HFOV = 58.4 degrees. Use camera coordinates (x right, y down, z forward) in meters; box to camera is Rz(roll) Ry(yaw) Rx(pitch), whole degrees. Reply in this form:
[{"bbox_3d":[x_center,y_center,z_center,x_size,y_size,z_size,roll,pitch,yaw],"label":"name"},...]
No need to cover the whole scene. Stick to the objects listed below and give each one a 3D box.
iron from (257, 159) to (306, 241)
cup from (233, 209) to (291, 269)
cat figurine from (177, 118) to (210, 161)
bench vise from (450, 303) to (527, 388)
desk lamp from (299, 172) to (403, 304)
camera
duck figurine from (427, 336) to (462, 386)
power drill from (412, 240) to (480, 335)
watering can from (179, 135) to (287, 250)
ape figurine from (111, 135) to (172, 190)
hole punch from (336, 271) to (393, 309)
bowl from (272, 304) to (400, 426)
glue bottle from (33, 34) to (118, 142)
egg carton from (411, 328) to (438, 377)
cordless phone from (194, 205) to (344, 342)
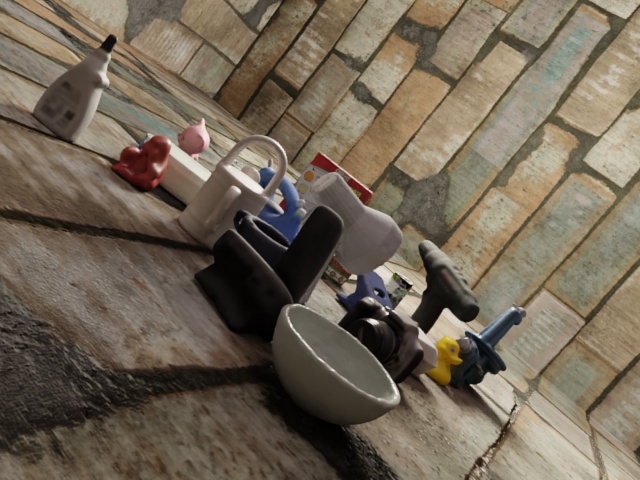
[{"bbox_3d":[-0.091,-0.061,1.153,0.119,0.141,0.257,30,12,-45],"label":"iron"},{"bbox_3d":[-0.105,0.018,0.833,0.117,0.095,0.092,43,9,29],"label":"cup"},{"bbox_3d":[-0.279,-0.214,1.261,0.067,0.117,0.127,37,8,-10],"label":"cat figurine"},{"bbox_3d":[0.372,0.234,1.259,0.121,0.219,0.208,41,9,18],"label":"bench vise"},{"bbox_3d":[0.009,0.004,0.984,0.204,0.213,0.117,34,9,-24],"label":"desk lamp"},{"bbox_3d":[0.092,0.150,0.935,0.142,0.100,0.137,44,10,34],"label":"camera"},{"bbox_3d":[0.246,0.235,1.180,0.104,0.086,0.078,44,10,36],"label":"duck figurine"},{"bbox_3d":[0.240,0.132,1.287,0.076,0.208,0.228,30,11,-43],"label":"power drill"},{"bbox_3d":[-0.132,-0.084,0.925,0.101,0.194,0.172,33,10,-30],"label":"watering can"},{"bbox_3d":[-0.274,-0.129,0.919,0.076,0.092,0.077,28,13,-50],"label":"ape figurine"},{"bbox_3d":[0.107,0.122,1.184,0.109,0.091,0.100,28,13,-51],"label":"hole punch"},{"bbox_3d":[0.005,0.152,0.647,0.167,0.074,0.167,37,8,-6],"label":"bowl"},{"bbox_3d":[-0.358,-0.239,0.871,0.078,0.173,0.037,39,8,5],"label":"glue bottle"},{"bbox_3d":[0.151,0.190,1.079,0.151,0.069,0.107,34,9,-26],"label":"egg carton"},{"bbox_3d":[-0.056,0.019,0.723,0.147,0.185,0.094,43,10,31],"label":"cordless phone"}]
